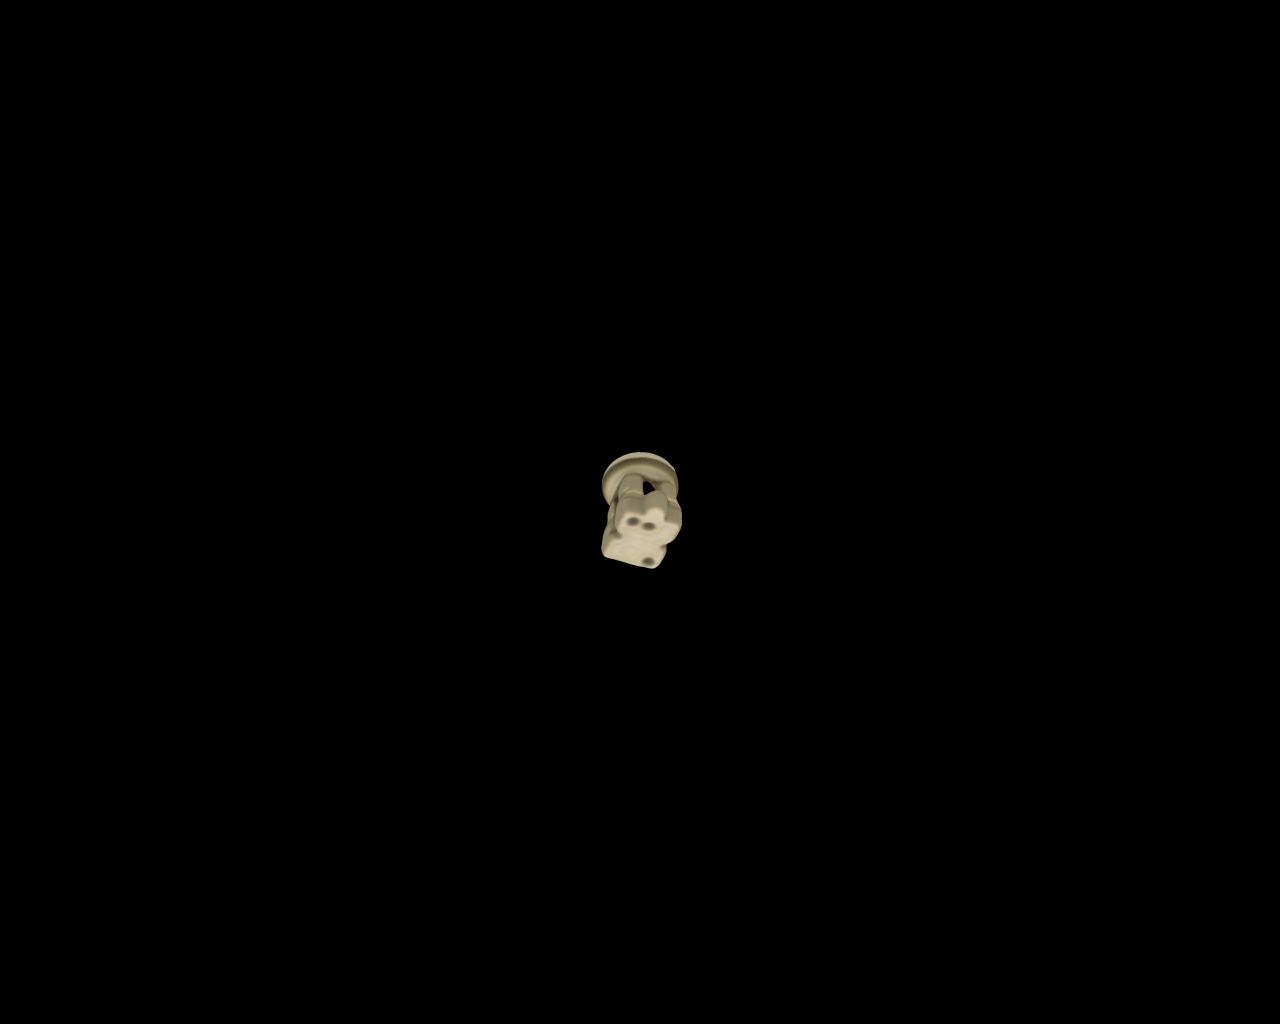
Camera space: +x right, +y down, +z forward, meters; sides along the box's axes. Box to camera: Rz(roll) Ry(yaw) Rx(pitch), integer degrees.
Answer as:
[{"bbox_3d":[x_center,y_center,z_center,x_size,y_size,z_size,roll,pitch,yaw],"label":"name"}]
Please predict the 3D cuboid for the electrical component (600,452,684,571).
[{"bbox_3d":[0.001,-0.003,0.650,0.048,0.055,0.066,15,-46,-15],"label":"electrical component"}]
